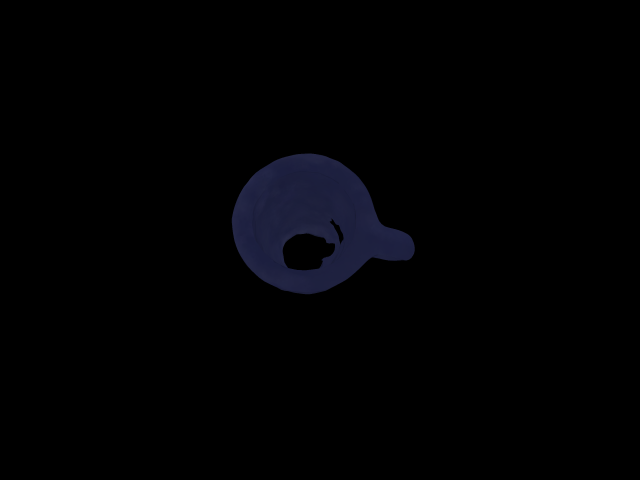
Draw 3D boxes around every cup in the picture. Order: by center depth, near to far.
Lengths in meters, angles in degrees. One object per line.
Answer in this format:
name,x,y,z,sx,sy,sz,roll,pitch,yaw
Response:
cup,0.004,0.001,0.400,0.117,0.095,0.092,13,74,4
